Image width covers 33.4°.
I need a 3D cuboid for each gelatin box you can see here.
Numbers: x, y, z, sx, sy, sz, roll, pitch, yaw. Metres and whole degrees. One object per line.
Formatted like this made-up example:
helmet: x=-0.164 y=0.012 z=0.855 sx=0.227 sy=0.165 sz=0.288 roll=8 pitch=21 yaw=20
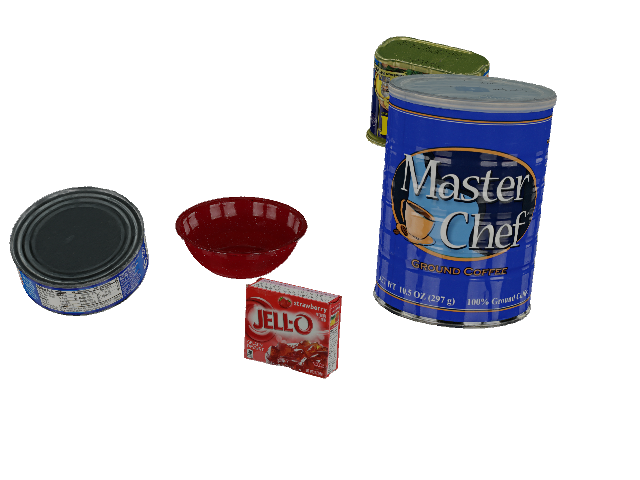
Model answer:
gelatin box: x=-0.027 y=0.080 z=0.977 sx=0.089 sy=0.073 sz=0.030 roll=12 pitch=19 yaw=25

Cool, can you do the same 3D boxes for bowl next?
bowl: x=-0.098 y=0.002 z=1.316 sx=0.162 sy=0.055 sz=0.162 roll=2 pitch=26 yaw=-1

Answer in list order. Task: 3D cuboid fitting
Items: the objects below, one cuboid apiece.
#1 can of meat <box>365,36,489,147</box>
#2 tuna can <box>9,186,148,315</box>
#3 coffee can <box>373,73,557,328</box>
can of meat: x=0.093 y=-0.123 z=0.926 sx=0.102 sy=0.084 sz=0.057 roll=17 pitch=37 yaw=21
tuna can: x=-0.155 y=0.007 z=0.694 sx=0.086 sy=0.086 sz=0.034 roll=0 pitch=-41 yaw=0
coffee can: x=0.089 y=-0.028 z=0.674 sx=0.103 sy=0.140 sz=0.103 roll=3 pitch=17 yaw=-1
